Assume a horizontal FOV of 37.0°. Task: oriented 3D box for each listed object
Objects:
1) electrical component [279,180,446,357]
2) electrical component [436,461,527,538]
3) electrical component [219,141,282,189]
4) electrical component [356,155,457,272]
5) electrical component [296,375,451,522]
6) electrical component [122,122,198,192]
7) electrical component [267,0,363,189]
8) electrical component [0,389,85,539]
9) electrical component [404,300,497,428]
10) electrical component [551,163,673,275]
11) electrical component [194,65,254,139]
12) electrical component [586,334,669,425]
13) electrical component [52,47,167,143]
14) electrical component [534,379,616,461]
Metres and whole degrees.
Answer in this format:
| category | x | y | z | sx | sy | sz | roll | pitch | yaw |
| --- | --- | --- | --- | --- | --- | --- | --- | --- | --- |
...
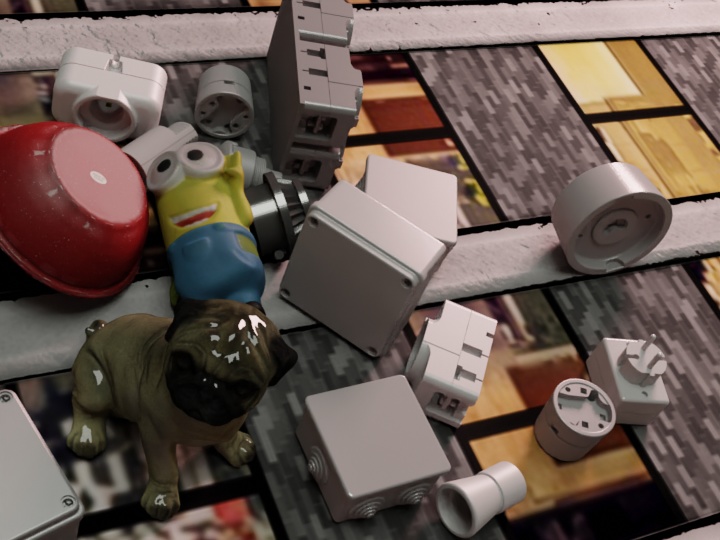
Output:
| category | x | y | z | sx | sy | sz | roll | pitch | yaw |
| --- | --- | --- | --- | --- | --- | --- | --- | --- | --- |
| electrical component | 0.000 | 0.000 | 0.892 | 0.109 | 0.108 | 0.056 | 33 | 45 | 9 |
| electrical component | 0.096 | 0.173 | 0.829 | 0.065 | 0.044 | 0.044 | -17 | 59 | -37 |
| electrical component | -0.102 | -0.087 | 0.972 | 0.062 | 0.048 | 0.048 | 14 | 48 | -21 |
| electrical component | 0.040 | -0.051 | 0.990 | 0.100 | 0.048 | 0.099 | 13 | 48 | -10 |
| electrical component | 0.007 | 0.136 | 0.820 | 0.100 | 0.048 | 0.099 | -10 | 56 | -27 |
| electrical component | -0.178 | -0.105 | 0.958 | 0.043 | 0.043 | 0.081 | 36 | 49 | 11 |
| electrical component | -0.045 | -0.180 | 1.029 | 0.060 | 0.105 | 0.186 | 6 | 50 | -16 |
| electrical component | -0.256 | 0.149 | 0.706 | 0.109 | 0.056 | 0.108 | -23 | 63 | -34 |
| electrical component | 0.072 | 0.076 | 0.895 | 0.056 | 0.050 | 0.089 | 23 | 47 | -2 |
| electrical component | 0.236 | -0.054 | 1.030 | 0.108 | 0.108 | 0.060 | -2 | 46 | -22 |
| electrical component | -0.128 | -0.160 | 1.017 | 0.055 | 0.055 | 0.047 | 8 | 46 | -14 |
| electrical component | 0.239 | 0.086 | 0.930 | 0.047 | 0.076 | 0.065 | 5 | 50 | -16 |
| electrical component | -0.228 | -0.156 | 0.975 | 0.095 | 0.053 | 0.059 | 11 | 49 | -12 |
| electrical component | 0.177 | 0.126 | 0.893 | 0.055 | 0.047 | 0.055 | 10 | 49 | -12 |
